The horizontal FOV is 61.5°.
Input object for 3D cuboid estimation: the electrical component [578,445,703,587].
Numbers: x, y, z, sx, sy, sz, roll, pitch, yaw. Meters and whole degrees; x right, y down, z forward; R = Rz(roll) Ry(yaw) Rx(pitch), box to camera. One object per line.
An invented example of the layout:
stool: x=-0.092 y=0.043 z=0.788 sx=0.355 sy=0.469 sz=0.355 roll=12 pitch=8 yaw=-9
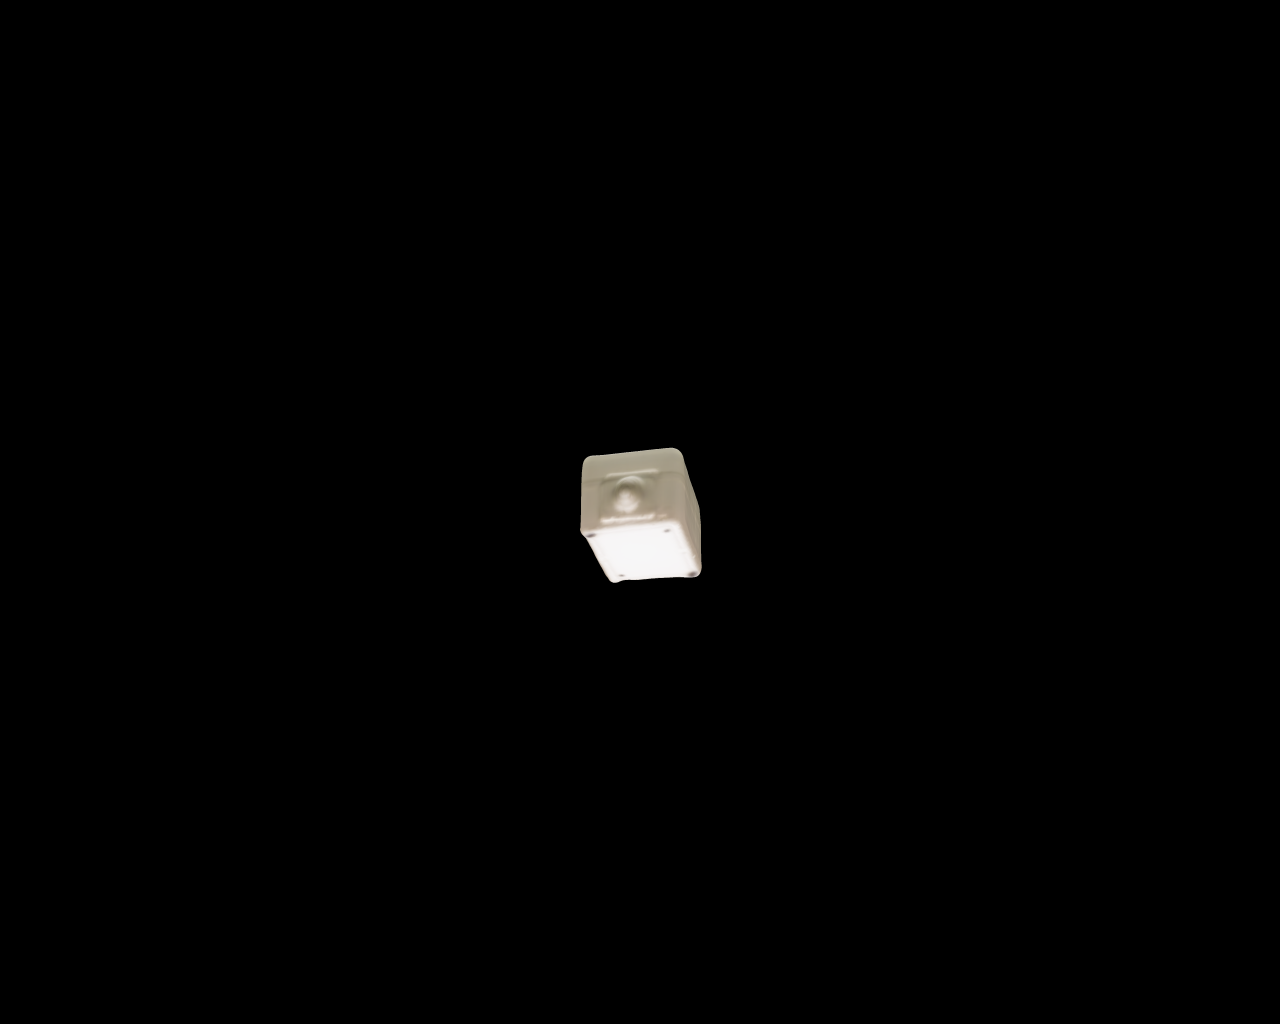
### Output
electrical component: x=0.001 y=-0.003 z=0.650 sx=0.062 sy=0.061 sz=0.096 roll=-5 pitch=-28 yaw=10
